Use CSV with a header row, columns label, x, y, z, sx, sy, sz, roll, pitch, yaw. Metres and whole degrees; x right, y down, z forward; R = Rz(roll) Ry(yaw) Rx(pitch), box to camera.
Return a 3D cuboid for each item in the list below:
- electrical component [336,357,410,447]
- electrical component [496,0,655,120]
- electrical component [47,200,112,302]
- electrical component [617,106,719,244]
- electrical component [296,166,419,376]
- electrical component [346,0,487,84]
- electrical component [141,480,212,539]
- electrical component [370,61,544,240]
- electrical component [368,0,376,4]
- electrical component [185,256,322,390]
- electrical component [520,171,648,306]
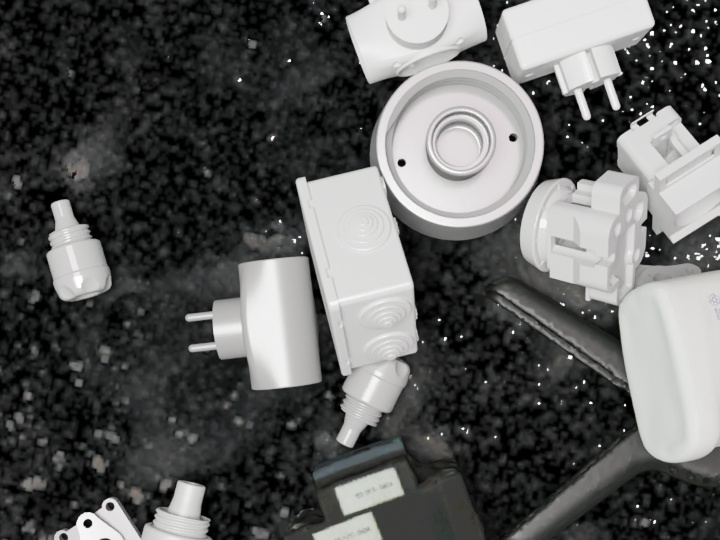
label,x,y,z,sx,sy,sz,roll,pitch,yaw
electrical component,0.004,0.079,0.658,0.035,0.035,0.061,27,91,2
electrical component,0.135,-0.130,0.653,0.083,0.047,0.075,-19,88,1
electrical component,-0.178,-0.013,0.666,0.035,0.035,0.061,-18,85,1
electrical component,0.186,-0.059,0.640,0.042,0.081,0.063,-31,65,1
electrical component,0.000,0.000,0.621,0.048,0.099,0.099,-14,59,-3
electrical component,0.034,-0.148,0.641,0.077,0.079,0.044,-20,87,1
electrical component,-0.110,0.160,0.655,0.048,0.048,0.062,14,82,2
electrical component,0.059,-0.073,0.647,0.108,0.060,0.108,0,88,2
electrical component,0.040,-0.205,0.657,0.089,0.050,0.055,-19,88,1
electrical component,-0.067,0.034,0.657,0.079,0.043,0.077,-7,88,2
electrical component,0.132,-0.023,0.637,0.057,0.058,0.078,16,127,33
